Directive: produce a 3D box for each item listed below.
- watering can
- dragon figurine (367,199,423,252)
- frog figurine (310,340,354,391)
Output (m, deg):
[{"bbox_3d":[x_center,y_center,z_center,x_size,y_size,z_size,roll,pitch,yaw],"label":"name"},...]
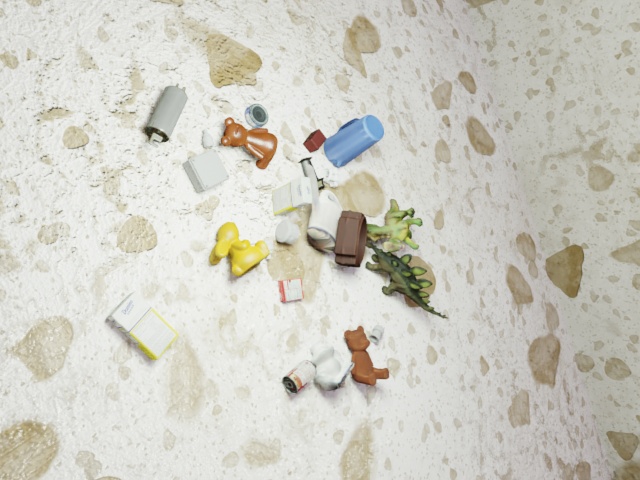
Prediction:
[{"bbox_3d":[0.006,-0.095,1.881,0.341,0.104,0.229,52,44,-45],"label":"watering can"},{"bbox_3d":[0.270,-0.065,2.094,0.243,0.418,0.120,1,120,-17],"label":"dragon figurine"},{"bbox_3d":[0.022,0.435,1.781,0.160,0.120,0.140,34,57,12],"label":"frog figurine"}]
